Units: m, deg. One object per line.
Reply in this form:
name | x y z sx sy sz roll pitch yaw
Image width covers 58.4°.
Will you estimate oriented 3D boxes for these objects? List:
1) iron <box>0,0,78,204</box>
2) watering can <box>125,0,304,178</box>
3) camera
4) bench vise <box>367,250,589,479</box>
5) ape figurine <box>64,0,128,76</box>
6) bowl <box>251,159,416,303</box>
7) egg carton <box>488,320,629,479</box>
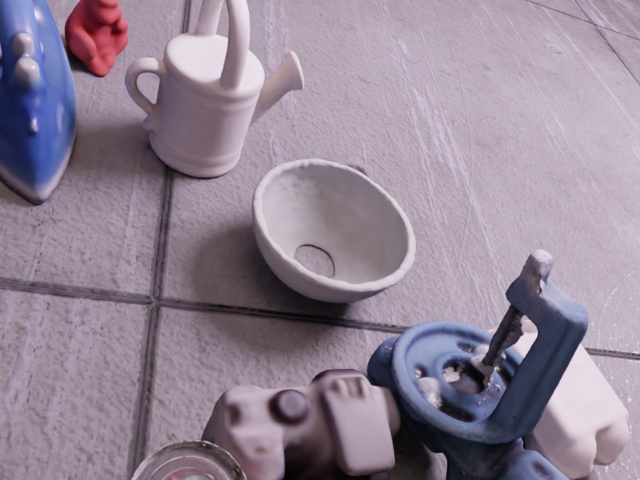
iron | -0.283 -0.174 0.534 0.119 0.141 0.258 -10 56 -32
watering can | -0.102 -0.168 0.580 0.173 0.194 0.100 -27 66 -40
camera | 0.001 0.168 0.396 0.143 0.100 0.136 3 50 -24
bench vise | 0.147 0.119 0.427 0.207 0.219 0.122 40 45 12
ape figurine | -0.252 -0.248 0.651 0.076 0.092 0.078 46 47 17
bowl | 0.005 0.002 0.566 0.168 0.074 0.167 14 46 -15
egg carton | 0.217 0.146 0.545 0.107 0.069 0.150 -7 54 -31
